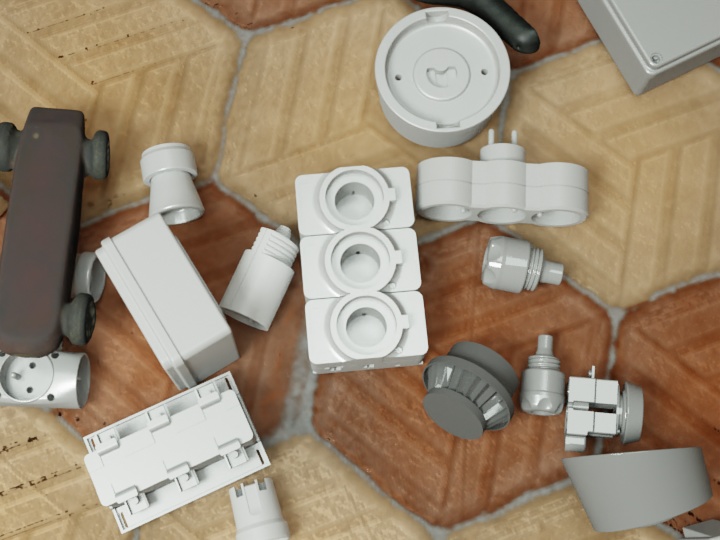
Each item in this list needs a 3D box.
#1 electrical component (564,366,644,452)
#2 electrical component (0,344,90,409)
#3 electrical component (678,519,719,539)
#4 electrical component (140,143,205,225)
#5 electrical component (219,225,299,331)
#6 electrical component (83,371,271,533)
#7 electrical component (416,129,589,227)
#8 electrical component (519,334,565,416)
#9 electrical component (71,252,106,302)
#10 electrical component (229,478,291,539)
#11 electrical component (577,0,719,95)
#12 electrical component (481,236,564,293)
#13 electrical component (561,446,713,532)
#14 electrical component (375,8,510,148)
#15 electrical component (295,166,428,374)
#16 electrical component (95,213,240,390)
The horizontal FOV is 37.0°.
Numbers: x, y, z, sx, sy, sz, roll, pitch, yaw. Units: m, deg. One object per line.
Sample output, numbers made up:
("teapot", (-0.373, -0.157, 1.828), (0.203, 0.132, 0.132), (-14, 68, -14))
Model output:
("electrical component", (0.187, 0.108, 0.828), (0.055, 0.048, 0.066), (4, 76, 8))
("electrical component", (-0.251, 0.066, 0.833), (0.077, 0.044, 0.079), (2, 76, 0))
("electrical component", (0.277, 0.209, 0.777), (0.062, 0.096, 0.061), (-14, 76, -4))
("electrical component", (-0.152, -0.069, 0.868), (0.045, 0.045, 0.055), (-11, 76, -3))
("electrical component", (-0.076, 0.002, 0.851), (0.043, 0.043, 0.081), (23, 77, 5))
("electrical component", (-0.139, 0.135, 0.807), (0.121, 0.063, 0.078), (-24, 78, -6))
("electrical component", (0.115, -0.079, 0.869), (0.138, 0.052, 0.073), (3, 76, 0))
("electrical component", (0.143, 0.081, 0.839), (0.035, 0.035, 0.061), (6, 73, 1))
("electrical component", (-0.230, 0.004, 0.852), (0.046, 0.040, 0.040), (6, 76, 6))
("electrical component", (-0.077, 0.184, 0.809), (0.040, 0.040, 0.046), (-15, 70, -4))
("electrical component", (0.257, -0.221, 0.904), (0.109, 0.056, 0.108), (-26, 78, -7))
("electrical component", (0.130, -0.002, 0.855), (0.062, 0.043, 0.043), (11, 76, 1))
("electrical component", (0.205, 0.153, 0.790), (0.099, 0.099, 0.064), (-18, 83, -5))
("electrical component", (0.065, -0.152, 0.883), (0.108, 0.060, 0.108), (0, 76, 0))
("electrical component", (0.000, 0.000, 0.843), (0.089, 0.061, 0.150), (-5, 76, -2))
("electrical component", (-0.142, 0.027, 0.812), (0.056, 0.108, 0.108), (-31, 78, -10))
